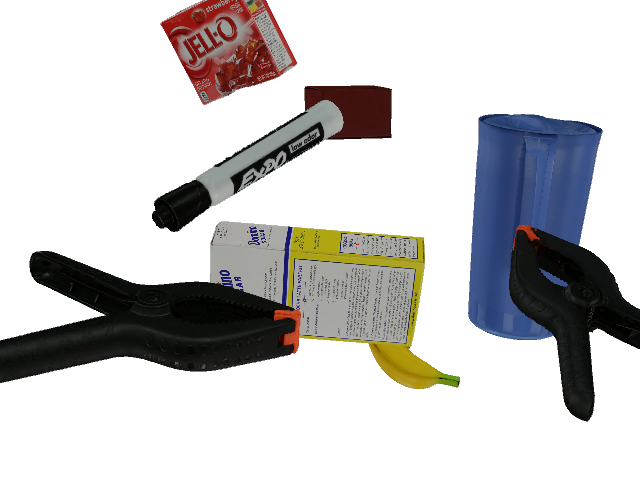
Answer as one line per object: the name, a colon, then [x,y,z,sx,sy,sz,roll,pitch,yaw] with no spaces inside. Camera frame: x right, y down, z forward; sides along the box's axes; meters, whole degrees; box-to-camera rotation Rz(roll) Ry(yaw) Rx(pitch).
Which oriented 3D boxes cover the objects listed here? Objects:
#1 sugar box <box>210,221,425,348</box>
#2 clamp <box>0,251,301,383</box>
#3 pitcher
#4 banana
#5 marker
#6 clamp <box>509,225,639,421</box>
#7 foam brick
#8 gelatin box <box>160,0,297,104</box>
sugar box: [-0.004,0.037,0.903,0.176,0.093,0.048,7,32,3]
clamp: [-0.120,0.050,0.731,0.210,0.036,0.164,1,24,-8]
pitcher: [0.228,-0.015,1.181,0.149,0.243,0.145,-6,18,-34]
banana: [0.089,0.121,1.229,0.069,0.037,0.198,7,23,-22]
marker: [-0.036,-0.039,0.543,0.120,0.020,0.020,-34,20,-32]
clamp: [0.198,0.051,0.761,0.120,0.039,0.171,-4,45,-20]
foam brick: [0.028,-0.131,1.088,0.078,0.051,0.053,-3,13,-19]
gelatin box: [-0.072,-0.151,0.818,0.089,0.073,0.030,-12,22,41]
